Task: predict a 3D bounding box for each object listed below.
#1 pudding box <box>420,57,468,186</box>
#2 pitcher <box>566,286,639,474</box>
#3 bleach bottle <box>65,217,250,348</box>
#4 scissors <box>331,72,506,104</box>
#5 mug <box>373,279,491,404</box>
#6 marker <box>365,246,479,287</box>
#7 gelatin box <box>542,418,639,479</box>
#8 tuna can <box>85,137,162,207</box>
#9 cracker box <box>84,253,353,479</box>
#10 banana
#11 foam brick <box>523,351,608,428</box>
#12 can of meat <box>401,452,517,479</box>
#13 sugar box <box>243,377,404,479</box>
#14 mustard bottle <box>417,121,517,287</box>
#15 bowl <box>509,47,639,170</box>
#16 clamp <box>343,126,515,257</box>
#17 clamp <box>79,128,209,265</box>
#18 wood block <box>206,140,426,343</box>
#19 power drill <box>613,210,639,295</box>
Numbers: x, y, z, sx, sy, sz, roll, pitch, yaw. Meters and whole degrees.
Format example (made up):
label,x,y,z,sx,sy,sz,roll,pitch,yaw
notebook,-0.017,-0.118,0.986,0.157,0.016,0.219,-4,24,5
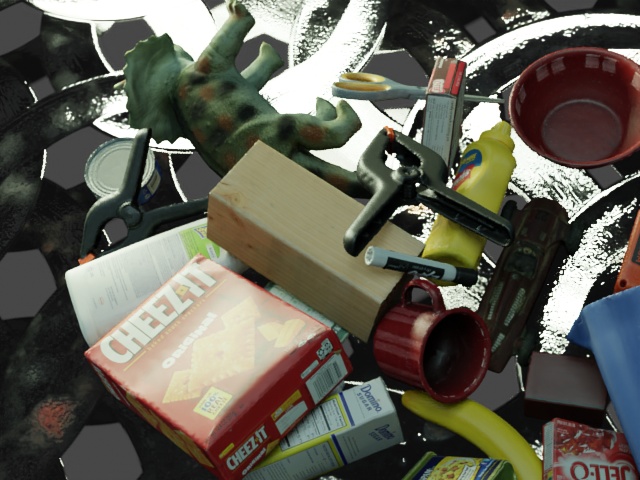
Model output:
label,x,y,z,sx,sy,sz,roll,pitch,yaw
pudding box,0.132,-0.129,1.158,0.039,0.113,0.090,8,36,11
pitcher,0.337,0.151,0.942,0.144,0.149,0.243,-9,74,-25
bleach bottle,-0.144,0.034,1.165,0.250,0.068,0.102,-22,61,-5
scissors,0.108,-0.178,1.255,0.201,0.016,0.096,0,24,-13
mug,0.104,0.094,1.042,0.093,0.117,0.082,-21,18,-31
marker,0.101,0.027,1.036,0.121,0.020,0.020,13,58,-22
gelatin box,0.251,0.211,0.990,0.089,0.030,0.073,14,60,-10
tuna can,-0.231,-0.077,1.259,0.086,0.033,0.086,-5,60,8
cracker box,-0.102,0.116,1.025,0.164,0.072,0.214,-42,43,-21
banana,0.161,0.203,1.026,0.069,0.037,0.198,-35,61,-10
foam brick,0.239,0.145,1.035,0.078,0.053,0.051,7,62,13
can of meat,0.123,0.236,0.967,0.084,0.057,0.101,-5,15,34
sugar box,-0.010,0.196,1.031,0.176,0.093,0.048,-23,60,-4
mustard bottle,0.164,-0.047,1.132,0.058,0.096,0.191,28,66,-5
bowl,0.290,-0.134,1.179,0.162,0.055,0.162,-5,60,8
clamp,0.080,-0.050,1.065,0.164,0.036,0.210,-7,37,-15
clamp,-0.200,-0.027,1.204,0.120,0.039,0.171,37,97,8
wood block,-0.007,0.002,1.096,0.206,0.090,0.090,32,59,12
power drill,0.392,0.051,1.057,0.188,0.057,0.184,16,65,16
